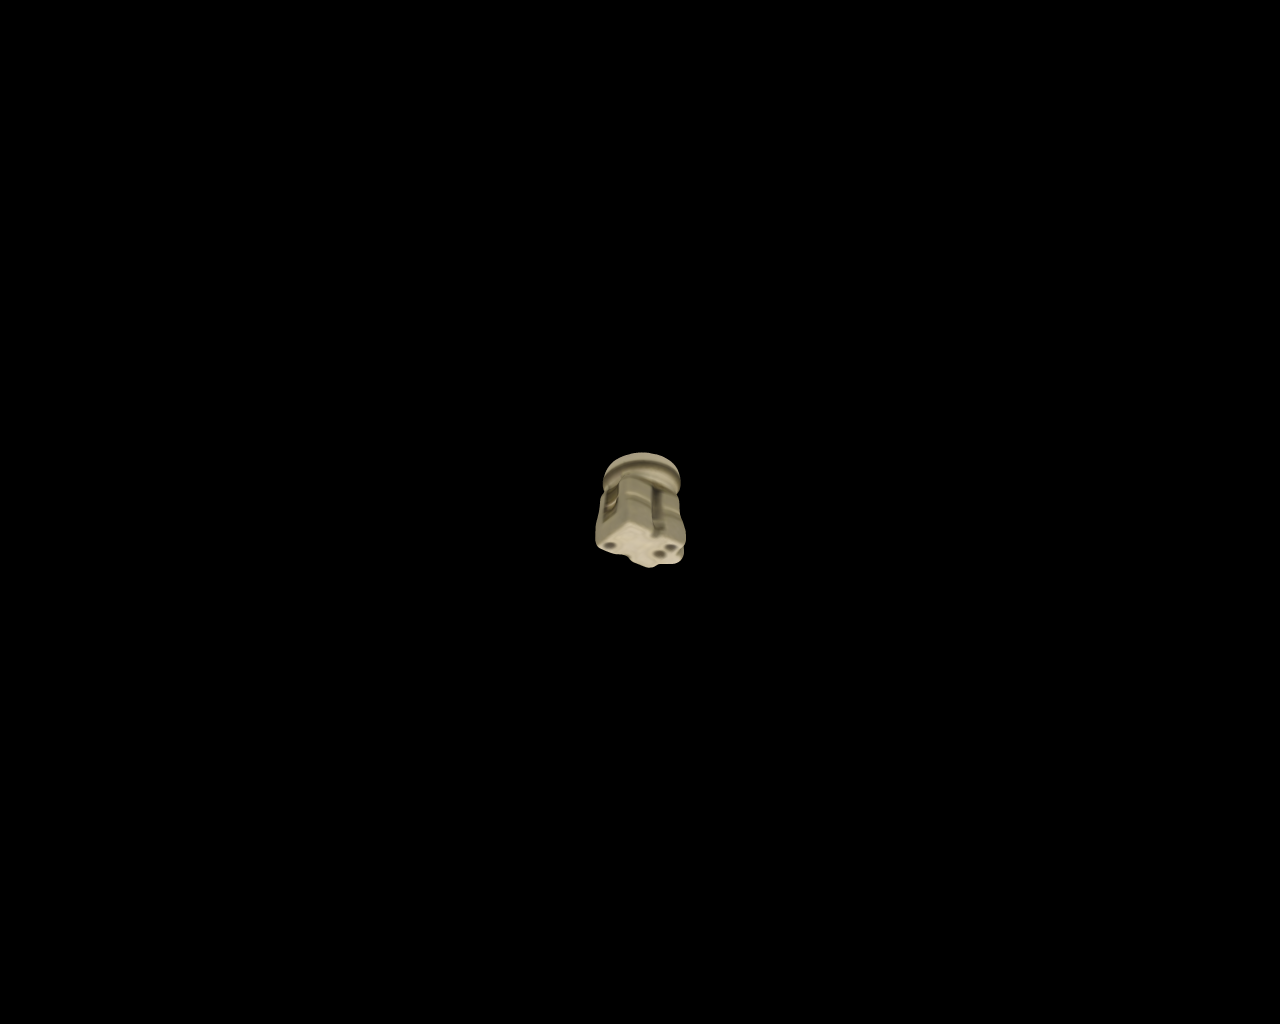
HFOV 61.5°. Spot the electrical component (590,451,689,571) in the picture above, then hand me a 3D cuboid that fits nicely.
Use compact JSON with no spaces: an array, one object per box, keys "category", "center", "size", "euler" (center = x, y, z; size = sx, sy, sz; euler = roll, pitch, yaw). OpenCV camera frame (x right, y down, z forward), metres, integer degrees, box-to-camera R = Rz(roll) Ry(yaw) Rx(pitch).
[{"category":"electrical component","center":[0.001,-0.003,0.650],"size":[0.066,0.055,0.048],"euler":[24,-41,-31]}]
